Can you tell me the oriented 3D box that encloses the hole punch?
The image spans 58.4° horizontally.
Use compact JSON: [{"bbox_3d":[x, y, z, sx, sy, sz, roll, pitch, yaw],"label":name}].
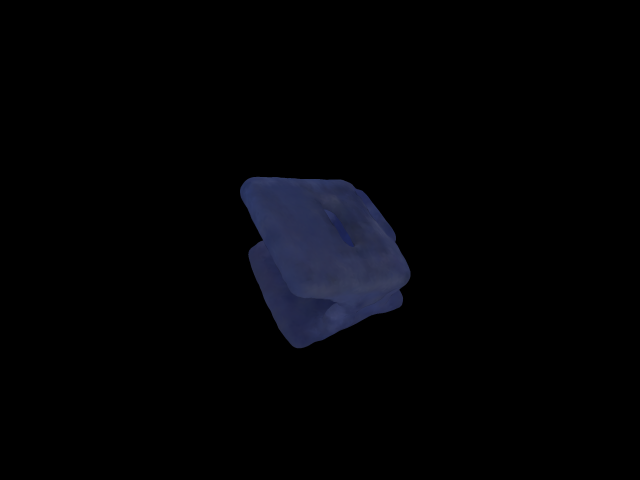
[{"bbox_3d":[0.004,0.001,0.400,0.101,0.091,0.108,-21,55,-15],"label":"hole punch"}]
